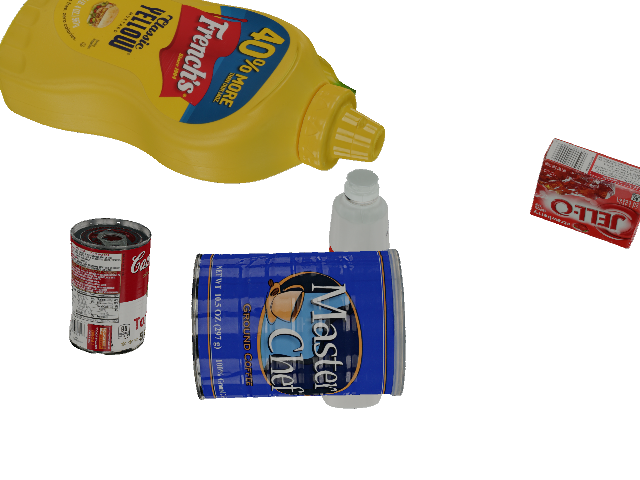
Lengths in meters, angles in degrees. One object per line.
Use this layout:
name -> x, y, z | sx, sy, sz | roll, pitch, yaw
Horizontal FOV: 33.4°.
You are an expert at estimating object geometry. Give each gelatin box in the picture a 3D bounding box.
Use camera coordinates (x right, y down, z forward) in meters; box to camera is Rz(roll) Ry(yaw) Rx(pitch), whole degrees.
gelatin box -> 0.225, -0.038, 0.885 | 0.089, 0.030, 0.073 | 22, -34, 16

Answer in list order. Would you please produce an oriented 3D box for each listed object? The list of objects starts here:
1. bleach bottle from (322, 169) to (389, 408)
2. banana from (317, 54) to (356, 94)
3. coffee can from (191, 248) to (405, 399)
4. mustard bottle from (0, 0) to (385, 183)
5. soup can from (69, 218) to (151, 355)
bleach bottle -> 0.033, 0.040, 1.019 | 0.068, 0.251, 0.102 | -1, 37, -4
banana -> -0.037, -0.149, 0.980 | 0.070, 0.037, 0.197 | 37, 30, 20
coffee can -> -0.015, 0.059, 0.747 | 0.140, 0.103, 0.103 | -1, 0, 0
mustard bottle -> -0.058, -0.077, 0.530 | 0.192, 0.096, 0.058 | 21, -34, 16
soup can -> -0.183, 0.040, 0.924 | 0.068, 0.102, 0.068 | 6, 20, -2
